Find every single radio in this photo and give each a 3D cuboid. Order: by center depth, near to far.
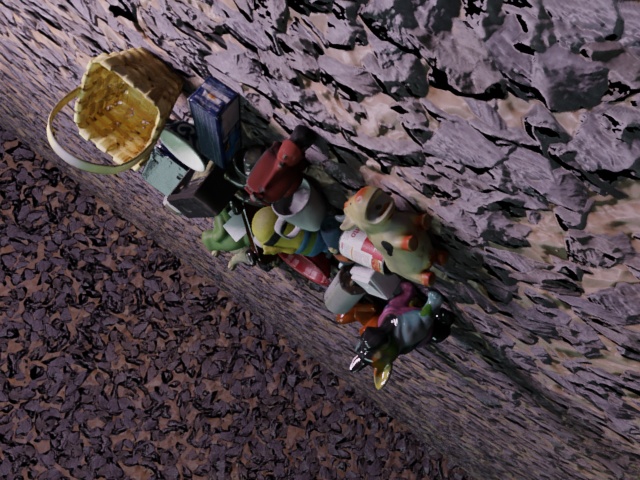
[{"bbox_3d":[-0.247,-0.117,1.167,0.073,0.131,0.230,41,163,-23],"label":"radio"}]

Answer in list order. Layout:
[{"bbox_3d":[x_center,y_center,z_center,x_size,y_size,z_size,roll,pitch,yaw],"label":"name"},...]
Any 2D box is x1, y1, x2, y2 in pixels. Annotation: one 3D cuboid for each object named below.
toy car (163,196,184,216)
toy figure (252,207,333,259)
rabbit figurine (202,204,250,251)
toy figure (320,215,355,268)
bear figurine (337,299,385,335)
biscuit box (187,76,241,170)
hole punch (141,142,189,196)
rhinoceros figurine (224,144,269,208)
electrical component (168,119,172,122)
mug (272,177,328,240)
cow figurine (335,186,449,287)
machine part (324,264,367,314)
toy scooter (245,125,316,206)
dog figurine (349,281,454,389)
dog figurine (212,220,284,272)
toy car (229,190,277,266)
[{"bbox_3d":[-0.375,-0.116,1.471,0.109,0.103,0.162,40,164,-16],"label":"toy car"},{"bbox_3d":[-0.050,-0.016,1.081,0.180,0.089,0.082,12,-155,-17],"label":"toy figure"},{"bbox_3d":[-0.242,-0.056,1.359,0.159,0.121,0.170,15,138,41],"label":"rabbit figurine"},{"bbox_3d":[0.044,0.009,1.047,0.058,0.064,0.154,42,173,35],"label":"toy figure"},{"bbox_3d":[0.097,0.197,1.347,0.196,0.132,0.120,16,140,36],"label":"bear figurine"},{"bbox_3d":[-0.180,-0.199,0.943,0.063,0.059,0.202,34,162,3],"label":"biscuit box"},{"bbox_3d":[-0.364,-0.181,1.334,0.142,0.092,0.115,40,132,-3],"label":"hole punch"},{"bbox_3d":[-0.119,-0.117,1.019,0.112,0.073,0.190,33,163,15],"label":"rhinoceros figurine"},{"bbox_3d":[-0.333,-0.252,1.136,0.078,0.045,0.102,11,173,-19],"label":"electrical component"},{"bbox_3d":[-0.034,-0.048,0.995,0.081,0.109,0.107,20,170,34],"label":"mug"},{"bbox_3d":[0.110,-0.014,0.842,0.127,0.085,0.194,11,151,42],"label":"cow figurine"},{"bbox_3d":[0.061,0.113,1.231,0.079,0.079,0.243,35,155,5],"label":"machine part"},{"bbox_3d":[-0.071,-0.101,0.863,0.075,0.135,0.184,35,164,-2],"label":"toy scooter"},{"bbox_3d":[0.159,0.201,1.075,0.109,0.219,0.191,26,159,41],"label":"dog figurine"},{"bbox_3d":[-0.201,0.007,1.500,0.191,0.121,0.172,-3,143,43],"label":"dog figurine"},{"bbox_3d":[-0.137,-0.033,1.167,0.053,0.089,0.201,38,149,50],"label":"toy car"}]
